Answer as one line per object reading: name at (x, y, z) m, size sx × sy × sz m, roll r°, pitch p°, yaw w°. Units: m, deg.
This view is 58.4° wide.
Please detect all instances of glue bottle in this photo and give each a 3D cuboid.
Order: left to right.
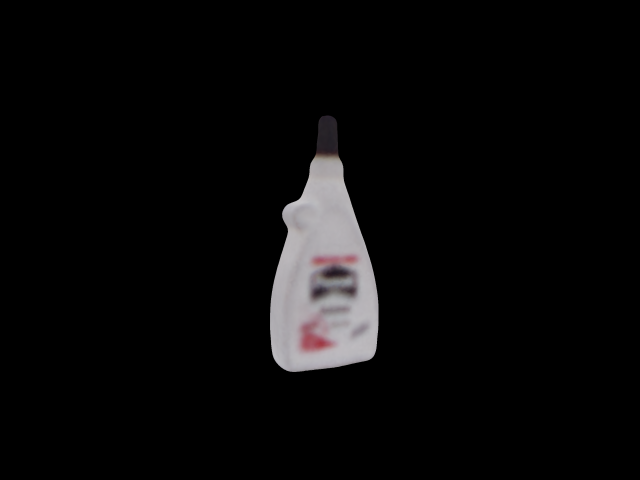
glue bottle at (0.004, 0.001, 0.400) m, size 0.078 × 0.173 × 0.037 m, roll -4°, pitch 8°, yaw -27°
